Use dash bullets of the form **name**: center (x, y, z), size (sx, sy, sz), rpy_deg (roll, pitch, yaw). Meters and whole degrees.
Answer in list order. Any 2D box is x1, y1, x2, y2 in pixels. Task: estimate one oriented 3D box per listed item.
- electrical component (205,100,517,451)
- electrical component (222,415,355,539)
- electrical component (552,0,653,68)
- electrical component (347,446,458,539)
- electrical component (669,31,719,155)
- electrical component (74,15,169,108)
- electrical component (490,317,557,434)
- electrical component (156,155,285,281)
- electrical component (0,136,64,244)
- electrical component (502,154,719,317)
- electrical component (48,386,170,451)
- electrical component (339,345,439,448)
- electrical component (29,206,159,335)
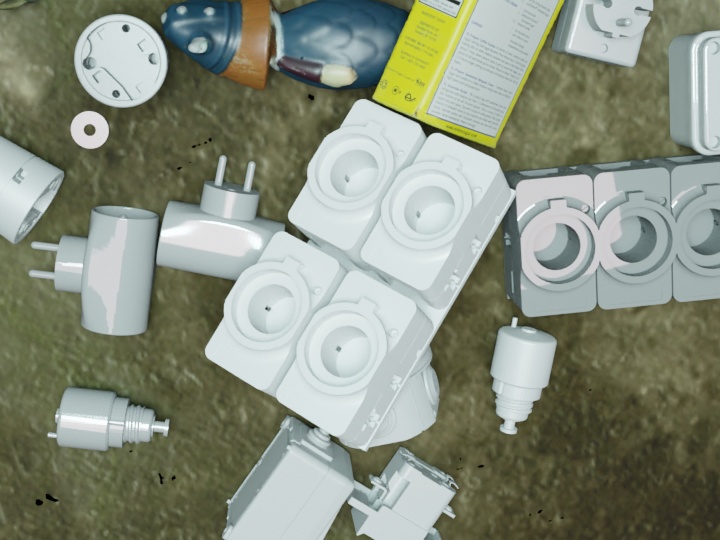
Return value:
- **electrical component**: center (0.000, 0.000, 0.658), size (0.105, 0.060, 0.186), rpy_deg (28, 83, 23)
- **electrical component**: center (-0.042, 0.150, 0.733), size (0.061, 0.061, 0.096), rpy_deg (34, 98, -10)
- **electrical component**: center (0.159, -0.164, 0.672), size (0.047, 0.076, 0.065), rpy_deg (11, 101, -7)
- **electrical component**: center (0.031, 0.162, 0.752), size (0.081, 0.042, 0.063), rpy_deg (33, 94, -11)
- **electrical component**: center (0.265, -0.119, 0.700), size (0.113, 0.057, 0.078), rpy_deg (-6, 103, -3)
- **electrical component**: center (-0.146, -0.131, 0.671), size (0.055, 0.047, 0.055), rpy_deg (-1, 103, -4)
- **electrical component**: center (0.109, 0.074, 0.739), size (0.040, 0.040, 0.078), rpy_deg (8, 102, -6)
- **electrical component**: center (-0.087, -0.034, 0.699), size (0.077, 0.043, 0.079), rpy_deg (11, 102, -6)
- **electrical component**: center (-0.223, -0.052, 0.679), size (0.047, 0.055, 0.055), rpy_deg (34, 98, -7)
- **electrical component**: center (0.174, -0.024, 0.712), size (0.150, 0.061, 0.089), rpy_deg (-6, 103, -3)
- **electrical component**: center (-0.168, 0.102, 0.724), size (0.078, 0.040, 0.040), rpy_deg (7, 102, -6)
- **electrical component**: center (0.013, 0.078, 0.713), size (0.080, 0.080, 0.051), rpy_deg (-18, 108, 0)
- **electrical component**: center (-0.174, -0.002, 0.699), size (0.079, 0.043, 0.077), rpy_deg (7, 102, -6)
